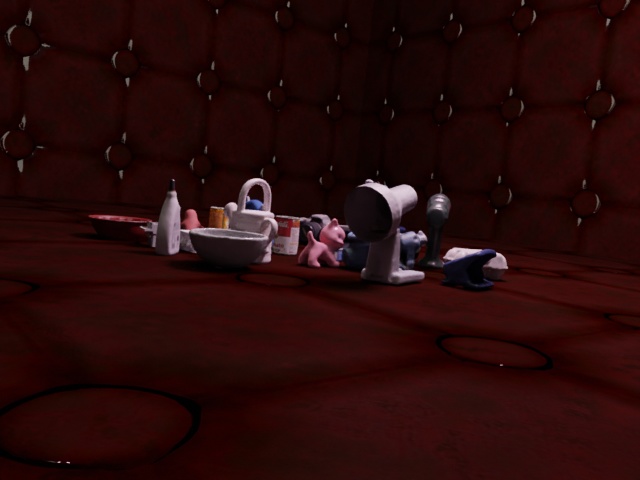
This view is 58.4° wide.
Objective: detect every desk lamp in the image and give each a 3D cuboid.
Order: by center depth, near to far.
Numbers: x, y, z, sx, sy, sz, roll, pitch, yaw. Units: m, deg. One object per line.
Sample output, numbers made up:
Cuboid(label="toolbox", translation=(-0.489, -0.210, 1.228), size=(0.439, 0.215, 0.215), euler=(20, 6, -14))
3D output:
Cuboid(label="desk lamp", translation=(0.143, -0.016, 1.229), size=(0.117, 0.213, 0.204), euler=(10, 6, 36))

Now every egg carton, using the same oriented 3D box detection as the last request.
Cuboid(label="egg carton", translation=(0.400, 0.062, 1.477), size=(0.150, 0.069, 0.107), euler=(5, 5, -15))

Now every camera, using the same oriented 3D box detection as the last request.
Cuboid(label="camera", translation=(-0.030, -0.037, 1.905), size=(0.142, 0.101, 0.137), euler=(9, 6, 28))

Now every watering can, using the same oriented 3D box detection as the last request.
Cuboid(label="watering can", translation=(-0.164, -0.048, 1.343), size=(0.172, 0.194, 0.101), euler=(8, 6, 21))

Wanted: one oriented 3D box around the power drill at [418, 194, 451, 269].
Cuboid(label="power drill", translation=(0.326, -0.029, 1.618), size=(0.075, 0.208, 0.230), euler=(7, 5, 11))

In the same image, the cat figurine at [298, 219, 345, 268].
Cuboid(label="cat figurine", translation=(0.013, 0.005, 1.388), size=(0.128, 0.118, 0.067), euler=(1, 7, -44))

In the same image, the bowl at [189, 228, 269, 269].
Cuboid(label="bowl", translation=(-0.195, 0.021, 1.213), size=(0.167, 0.075, 0.167), euler=(6, 5, 0))

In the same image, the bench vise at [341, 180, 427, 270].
Cuboid(label="bench vise", translation=(0.159, -0.034, 1.415), size=(0.208, 0.220, 0.121), euler=(3, 6, -33))

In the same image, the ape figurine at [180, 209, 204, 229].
Cuboid(label="ape figurine", translation=(-0.360, -0.039, 1.595), size=(0.078, 0.092, 0.076), euler=(5, 5, -8))

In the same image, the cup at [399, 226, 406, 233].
Cuboid(label="cup", translation=(0.212, 0.003, 1.772), size=(0.091, 0.095, 0.118), euler=(8, 5, 21))

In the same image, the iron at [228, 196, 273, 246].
Cuboid(label="iron", translation=(-0.184, -0.051, 1.656), size=(0.119, 0.141, 0.257), euler=(4, 6, -25))

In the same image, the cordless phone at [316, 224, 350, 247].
Cuboid(label="cordless phone", translation=(0.070, -0.053, 1.721), size=(0.148, 0.185, 0.094), euler=(4, 6, -23))

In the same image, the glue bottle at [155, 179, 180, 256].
Cuboid(label="glue bottle", translation=(-0.343, -0.053, 1.311), size=(0.037, 0.173, 0.078), euler=(6, 5, 5))

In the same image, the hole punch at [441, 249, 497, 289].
Cuboid(label="hole punch", translation=(0.335, 0.060, 1.293), size=(0.100, 0.091, 0.109), euler=(10, 6, 37))
